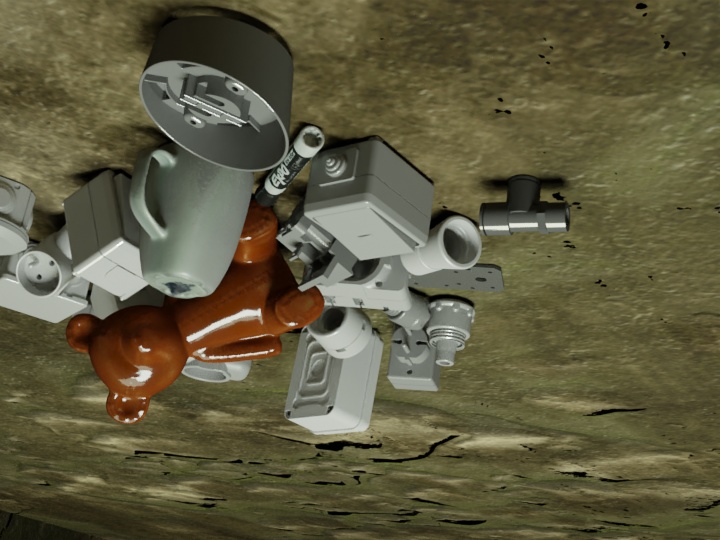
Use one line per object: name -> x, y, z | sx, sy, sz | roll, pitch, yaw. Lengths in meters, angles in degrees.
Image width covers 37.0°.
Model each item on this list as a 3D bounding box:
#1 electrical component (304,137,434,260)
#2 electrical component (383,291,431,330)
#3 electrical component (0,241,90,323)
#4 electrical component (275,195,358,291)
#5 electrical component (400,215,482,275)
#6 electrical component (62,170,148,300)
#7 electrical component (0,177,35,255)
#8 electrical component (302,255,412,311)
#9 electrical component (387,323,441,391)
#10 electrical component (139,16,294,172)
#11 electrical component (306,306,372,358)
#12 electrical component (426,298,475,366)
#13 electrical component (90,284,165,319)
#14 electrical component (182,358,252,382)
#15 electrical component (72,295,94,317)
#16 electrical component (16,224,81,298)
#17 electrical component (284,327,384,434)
electrical component -> 0.003, -0.052, 0.797 | 0.062, 0.061, 0.096 | -8, 152, 36
electrical component -> 0.037, 0.033, 1.028 | 0.061, 0.035, 0.035 | 27, 152, -31
electrical component -> -0.327, 0.010, 1.087 | 0.100, 0.048, 0.100 | 22, 154, -30
electrical component -> -0.029, -0.027, 0.862 | 0.064, 0.081, 0.042 | 42, 147, -16
electrical component -> 0.064, -0.017, 0.888 | 0.044, 0.044, 0.065 | 21, 159, -28
electrical component -> -0.200, -0.036, 0.890 | 0.061, 0.096, 0.062 | -32, 143, 17
electrical component -> -0.327, -0.048, 0.942 | 0.080, 0.051, 0.080 | 7, 158, 3
electrical component -> 0.000, 0.000, 0.939 | 0.089, 0.050, 0.055 | 4, 157, 13
electrical component -> 0.054, 0.080, 1.092 | 0.047, 0.065, 0.076 | 2, 157, 16
electrical component -> -0.089, -0.112, 0.681 | 0.099, 0.064, 0.099 | 7, 158, 3
electrical component -> -0.023, 0.054, 1.075 | 0.055, 0.055, 0.047 | -3, 151, 27
electrical component -> 0.085, 0.061, 1.040 | 0.048, 0.062, 0.048 | 7, 158, 3
electrical component -> -0.216, 0.038, 1.046 | 0.062, 0.089, 0.150 | -14, 166, -22
electrical component -> -0.168, 0.089, 1.207 | 0.095, 0.059, 0.053 | 12, 158, -8
electrical component -> -0.276, 0.062, 1.183 | 0.057, 0.058, 0.078 | 9, 158, 7
electrical component -> -0.265, -0.017, 0.981 | 0.044, 0.077, 0.079 | 46, 107, -4
electrical component -> -0.026, 0.114, 1.144 | 0.078, 0.113, 0.057 | -13, 147, 42
